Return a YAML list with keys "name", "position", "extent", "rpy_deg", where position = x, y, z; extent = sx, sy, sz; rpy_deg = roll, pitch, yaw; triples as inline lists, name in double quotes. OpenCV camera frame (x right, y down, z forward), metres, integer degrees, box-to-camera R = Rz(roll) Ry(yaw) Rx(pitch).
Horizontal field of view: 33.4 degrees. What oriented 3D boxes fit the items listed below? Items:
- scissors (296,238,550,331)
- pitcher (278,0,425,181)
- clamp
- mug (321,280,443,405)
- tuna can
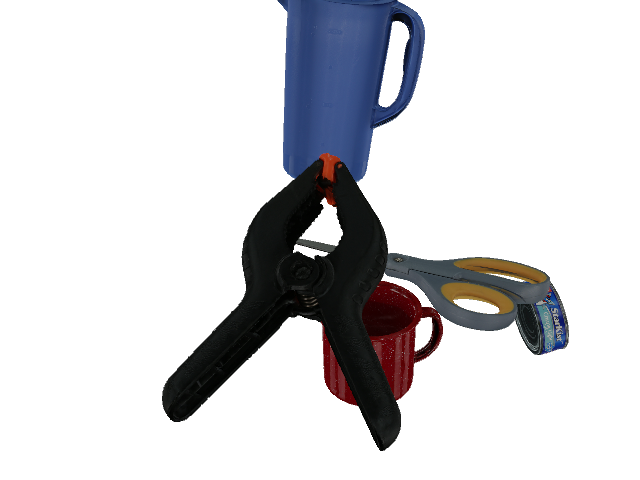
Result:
- name: "scissors"
  position: [0.059, 0.028, 0.754]
  extent: [0.202, 0.016, 0.096]
  rpy_deg: [6, 26, 12]
- name: "pitcher"
  position: [0.026, -0.192, 1.313]
  extent: [0.144, 0.243, 0.149]
  rpy_deg: [-8, 29, -27]
- name: "clamp"
  position: [0.001, 0.032, 0.562]
  extent: [0.120, 0.171, 0.039]
  rpy_deg: [16, -27, 10]
- name: "mug"
  position: [0.055, 0.091, 0.957]
  extent: [0.117, 0.081, 0.093]
  rpy_deg: [-12, 32, -17]
- name: "tuna can"
  position: [0.247, 0.086, 1.208]
  extent: [0.033, 0.086, 0.086]
  rpy_deg: [-15, 2, -7]
